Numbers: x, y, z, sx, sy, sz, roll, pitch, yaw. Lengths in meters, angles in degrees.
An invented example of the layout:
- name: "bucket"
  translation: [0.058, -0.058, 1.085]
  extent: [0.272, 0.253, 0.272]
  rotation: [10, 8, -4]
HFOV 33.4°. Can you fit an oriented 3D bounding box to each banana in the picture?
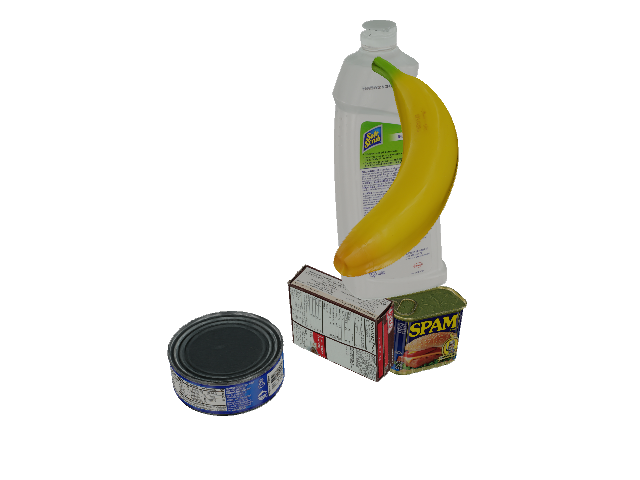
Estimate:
- name: "banana"
  translation: [0.055, -0.046, 0.706]
  extent: [0.069, 0.197, 0.037]
  rotation: [8, -42, 4]

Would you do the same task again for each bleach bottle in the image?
- name: "bleach bottle"
  translation: [0.063, -0.073, 0.960]
  extent: [0.102, 0.251, 0.068]
  rotation: [-11, 28, -16]

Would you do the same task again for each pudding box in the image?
- name: "pudding box"
  translation: [0.022, 0.085, 1.104]
  extent: [0.114, 0.090, 0.039]
  rotation: [21, 44, 26]

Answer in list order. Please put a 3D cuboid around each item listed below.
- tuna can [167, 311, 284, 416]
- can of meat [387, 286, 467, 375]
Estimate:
- name: "tuna can"
  translation: [-0.069, 0.091, 0.795]
  extent: [0.086, 0.034, 0.086]
  rotation: [-2, 33, 1]
- name: "can of meat"
  translation: [0.124, 0.111, 1.308]
  extent: [0.101, 0.084, 0.057]
  rotation: [-10, 30, -26]
